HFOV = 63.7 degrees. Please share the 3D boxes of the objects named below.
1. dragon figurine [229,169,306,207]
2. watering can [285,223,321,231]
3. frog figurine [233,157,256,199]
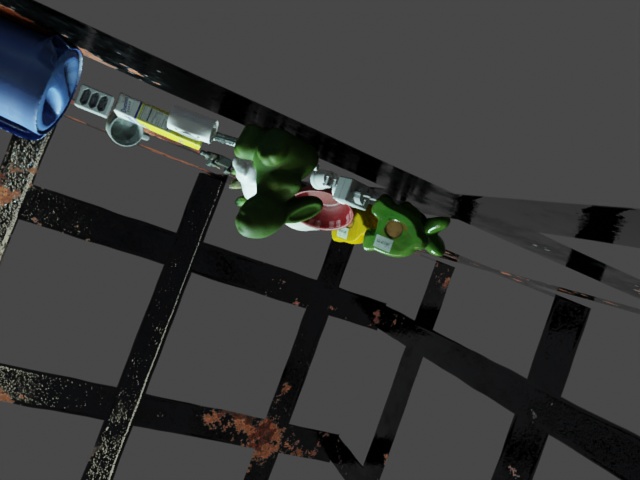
[{"bbox_3d":[-0.115,-0.140,1.542,0.243,0.122,0.409,8,180,45],"label":"dragon figurine"},{"bbox_3d":[0.004,-0.073,1.441,0.346,0.105,0.223,12,169,-29],"label":"watering can"},{"bbox_3d":[-0.150,-0.138,1.239,0.139,0.121,0.160,40,-162,19],"label":"frog figurine"}]
